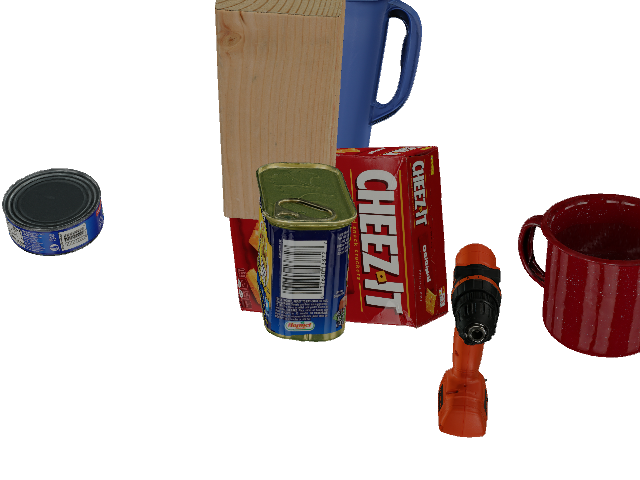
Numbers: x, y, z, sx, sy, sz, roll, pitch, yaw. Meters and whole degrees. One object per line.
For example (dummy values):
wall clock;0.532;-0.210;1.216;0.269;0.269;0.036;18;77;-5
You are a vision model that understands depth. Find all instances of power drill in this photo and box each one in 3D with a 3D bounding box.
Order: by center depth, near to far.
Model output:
power drill;0.164;0.117;1.162;0.057;0.188;0.184;7;25;7

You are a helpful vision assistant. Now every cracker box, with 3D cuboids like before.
cracker box;0.011;-0.007;1.043;0.214;0.164;0.071;3;14;35

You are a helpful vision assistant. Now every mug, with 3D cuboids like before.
mug;0.185;0.021;0.732;0.117;0.081;0.093;23;40;36

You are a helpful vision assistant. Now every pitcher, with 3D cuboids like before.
pitcher;0.023;-0.195;1.311;0.144;0.243;0.149;-9;29;-27

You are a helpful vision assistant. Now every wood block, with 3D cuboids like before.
wood block;-0.030;-0.118;0.848;0.091;0.090;0.206;5;-44;3

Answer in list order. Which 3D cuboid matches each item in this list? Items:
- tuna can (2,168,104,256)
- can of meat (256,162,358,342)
tuna can;-0.237;-0.025;0.951;0.086;0.034;0.086;0;41;0
can of meat;-0.012;0.006;0.687;0.057;0.084;0.102;0;24;-8
